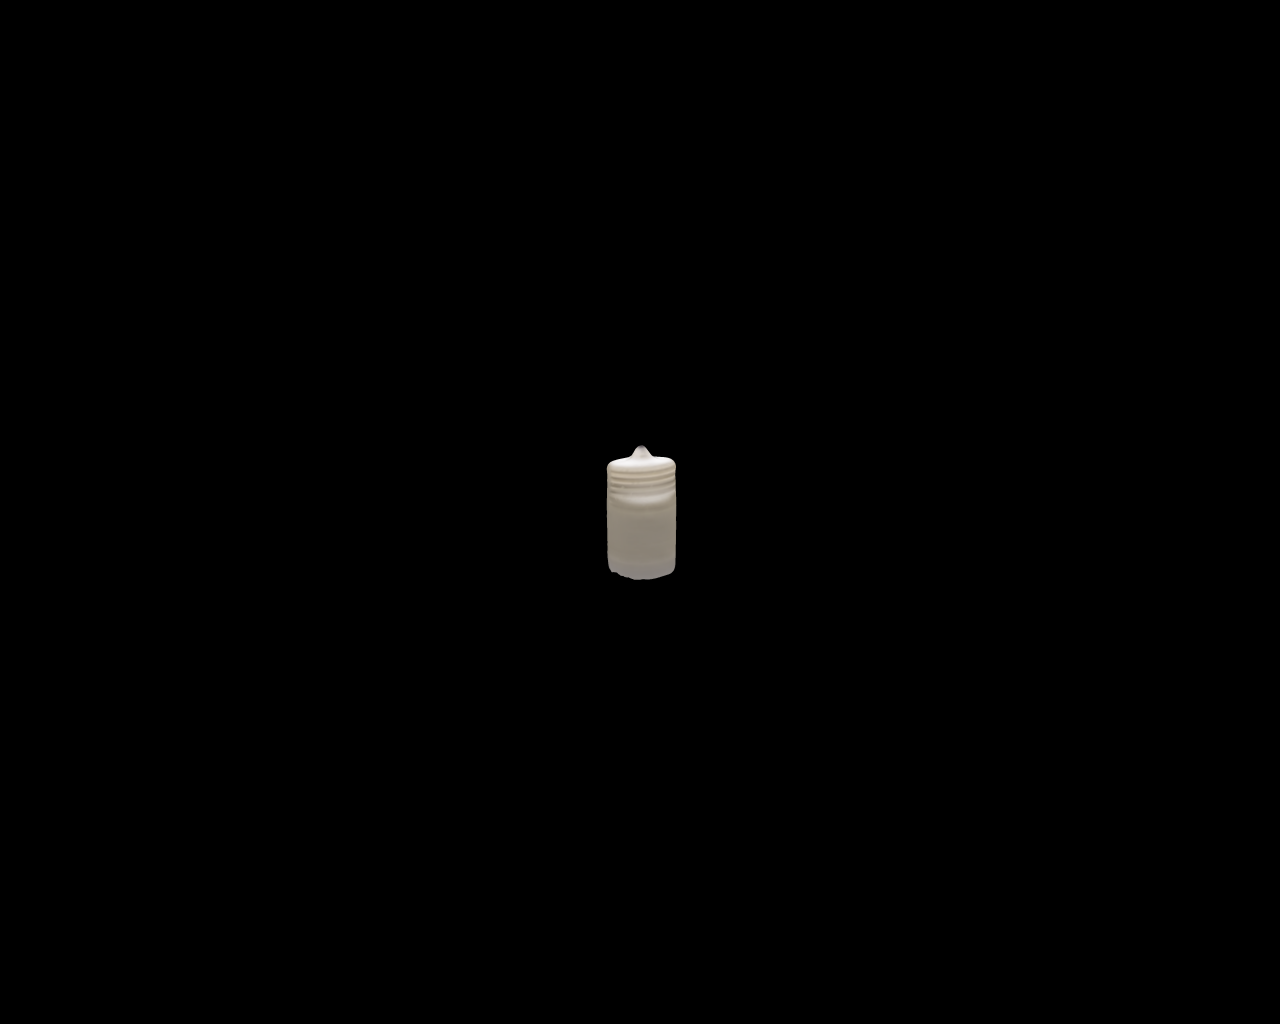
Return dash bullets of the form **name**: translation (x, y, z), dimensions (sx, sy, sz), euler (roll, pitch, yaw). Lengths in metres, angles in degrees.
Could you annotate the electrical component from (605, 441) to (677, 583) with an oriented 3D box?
- **electrical component**: translation (0.001, -0.003, 0.650), dimensions (0.043, 0.080, 0.043), euler (0, 18, 0)
